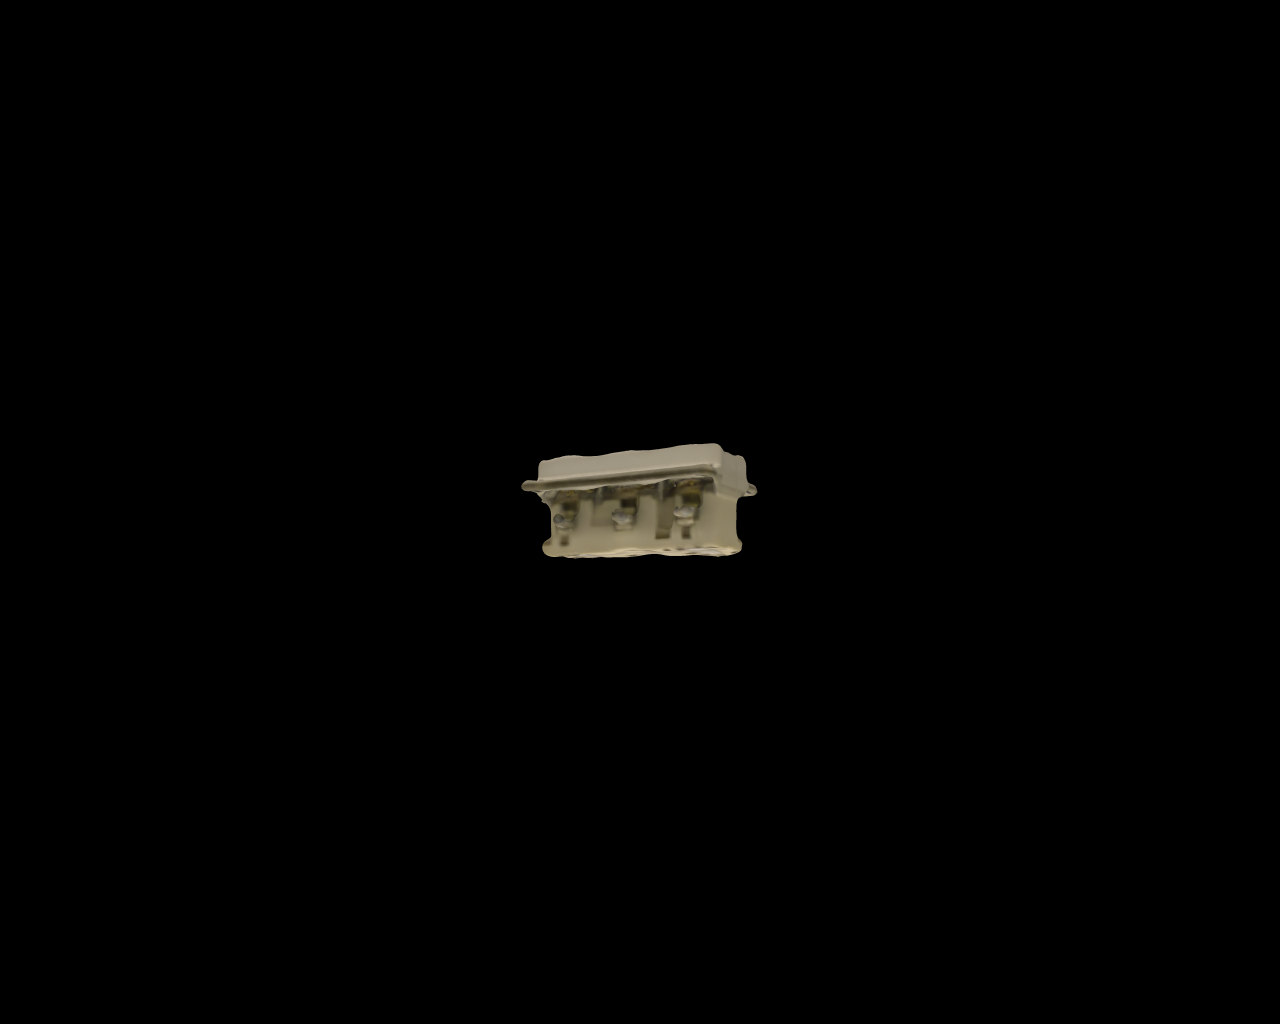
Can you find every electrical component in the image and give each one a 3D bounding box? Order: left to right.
[{"bbox_3d":[0.001,-0.003,0.650,0.121,0.063,0.079,-3,-7,26],"label":"electrical component"}]
